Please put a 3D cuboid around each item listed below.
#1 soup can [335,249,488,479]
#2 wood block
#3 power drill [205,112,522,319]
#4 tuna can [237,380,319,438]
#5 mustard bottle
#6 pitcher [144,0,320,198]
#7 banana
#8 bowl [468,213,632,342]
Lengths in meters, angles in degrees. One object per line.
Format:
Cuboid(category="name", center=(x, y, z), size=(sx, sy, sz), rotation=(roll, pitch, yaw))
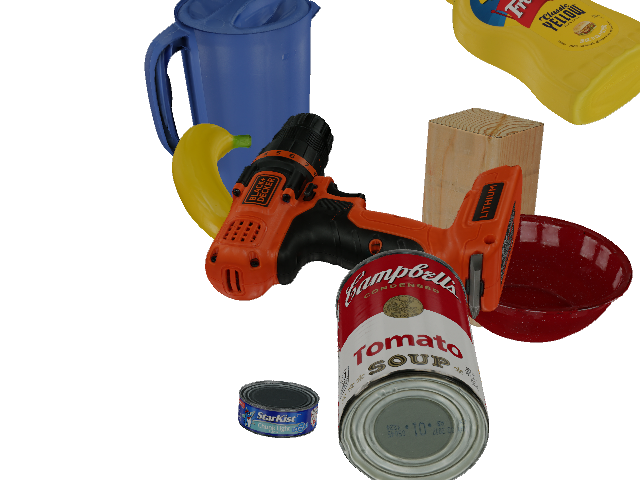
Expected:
Cuboid(category="soup can", center=(0.041, 0.059, 0.507), size=(0.068, 0.068, 0.102), rotation=(0, 31, 1))
Cuboid(category="wood block", center=(0.168, -0.026, 1.135), size=(0.090, 0.206, 0.090), rotation=(20, 27, 38))
Cuboid(category="power drill", center=(0.035, -0.021, 0.706), size=(0.188, 0.057, 0.184), rotation=(6, 41, 16))
Cuboid(category="tuna can", center=(-0.045, 0.180, 1.138), size=(0.086, 0.034, 0.086), rotation=(5, 12, -1))
Cuboid(category="mustard bottle", center=(0.159, -0.167, 0.818), size=(0.096, 0.058, 0.192), rotation=(-34, 55, -20))
Cuboid(category="pitcher", center=(-0.080, -0.126, 1.079), size=(0.149, 0.243, 0.145), rotation=(5, 34, 10))
Cuboid(category="banana", center=(-0.089, -0.054, 0.883), size=(0.069, 0.037, 0.198), rotation=(5, 32, -7))
Cuboid(category="bowl", center=(0.173, 0.037, 0.891), size=(0.162, 0.055, 0.162), rotation=(1, 29, -1))
